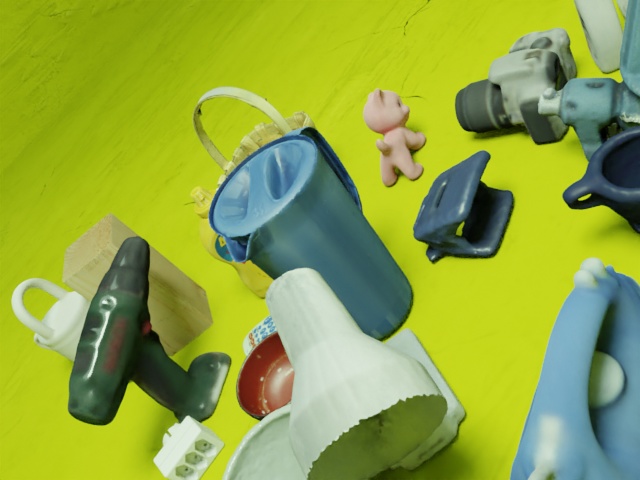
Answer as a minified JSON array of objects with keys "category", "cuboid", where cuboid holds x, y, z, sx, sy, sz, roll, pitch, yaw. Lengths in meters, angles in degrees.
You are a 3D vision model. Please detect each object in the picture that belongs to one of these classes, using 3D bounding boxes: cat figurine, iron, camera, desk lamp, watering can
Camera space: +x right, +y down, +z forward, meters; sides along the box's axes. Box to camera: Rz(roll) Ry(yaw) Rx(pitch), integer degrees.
[{"category":"cat figurine","cuboid":[0.098,-0.161,0.827,0.067,0.118,0.128,-17,43,30]},{"category":"iron","cuboid":[0.207,0.102,0.442,0.118,0.142,0.258,-3,51,40]},{"category":"camera","cuboid":[0.249,-0.201,0.744,0.136,0.101,0.143,-5,50,39]},{"category":"desk lamp","cuboid":[0.039,0.128,0.509,0.118,0.214,0.202,-38,37,6]},{"category":"watering can","cuboid":[-0.399,0.127,0.924,0.173,0.195,0.100,-40,37,3]}]

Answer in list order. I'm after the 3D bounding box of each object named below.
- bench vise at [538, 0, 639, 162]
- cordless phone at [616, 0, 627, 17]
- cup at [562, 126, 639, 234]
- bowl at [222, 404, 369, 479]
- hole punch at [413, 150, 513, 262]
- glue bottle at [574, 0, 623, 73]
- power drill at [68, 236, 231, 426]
[{"category":"bench vise","cuboid":[0.313,-0.166,0.550,0.207,0.220,0.121,-22,41,25]},{"category":"cordless phone","cuboid":[0.401,-0.358,0.694,0.094,0.186,0.147,-23,40,24]},{"category":"cup","cuboid":[0.299,-0.040,0.542,0.117,0.095,0.091,-25,40,22]},{"category":"bowl","cuboid":[-0.015,0.248,0.554,0.167,0.075,0.167,-24,40,23]},{"category":"hole punch","cuboid":[0.158,-0.040,0.673,0.100,0.091,0.109,-1,53,42]},{"category":"glue bottle","cuboid":[0.332,-0.291,0.699,0.037,0.174,0.078,-25,40,22]},{"category":"power drill","cuboid":[-0.214,0.139,0.732,0.075,0.209,0.229,-13,45,33]}]
